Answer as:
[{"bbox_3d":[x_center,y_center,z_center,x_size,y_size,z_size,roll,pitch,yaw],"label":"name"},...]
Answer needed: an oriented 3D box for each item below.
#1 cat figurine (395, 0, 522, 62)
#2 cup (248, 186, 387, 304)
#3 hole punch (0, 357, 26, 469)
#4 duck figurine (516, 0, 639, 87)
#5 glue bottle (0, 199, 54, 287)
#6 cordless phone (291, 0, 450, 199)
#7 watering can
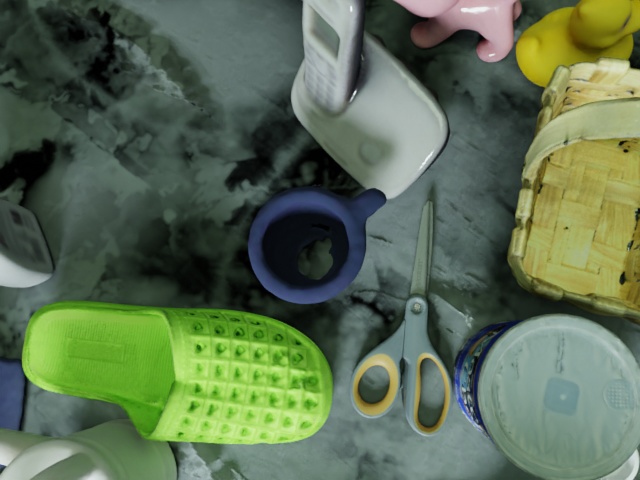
[{"bbox_3d":[0.117,-0.217,0.493,0.127,0.118,0.067,11,81,7],"label":"cat figurine"},{"bbox_3d":[0.004,0.002,0.478,0.118,0.095,0.091,-35,79,-1],"label":"cup"},{"bbox_3d":[-0.323,0.152,0.486,0.101,0.091,0.109,1,80,6],"label":"hole punch"},{"bbox_3d":[0.227,-0.179,0.492,0.104,0.086,0.077,-9,79,4],"label":"duck figurine"},{"bbox_3d":[-0.287,-0.005,0.467,0.037,0.173,0.078,-24,79,2],"label":"glue bottle"},{"bbox_3d":[0.037,-0.120,0.450,0.094,0.185,0.147,-45,79,-3],"label":"cordless phone"},{"bbox_3d":[-0.191,0.191,0.414,0.172,0.194,0.101,12,82,8],"label":"watering can"}]
